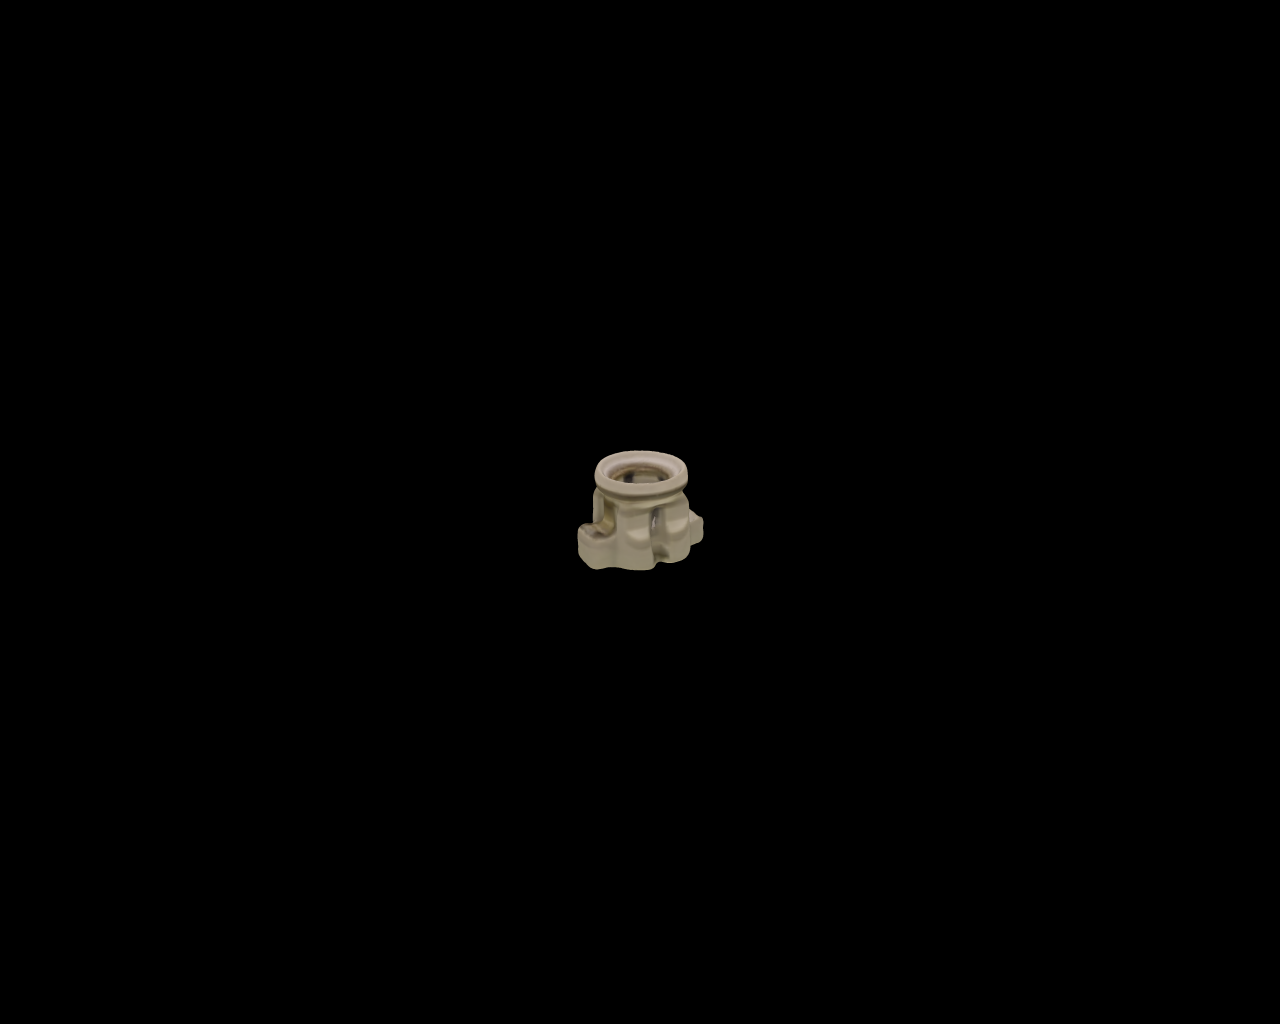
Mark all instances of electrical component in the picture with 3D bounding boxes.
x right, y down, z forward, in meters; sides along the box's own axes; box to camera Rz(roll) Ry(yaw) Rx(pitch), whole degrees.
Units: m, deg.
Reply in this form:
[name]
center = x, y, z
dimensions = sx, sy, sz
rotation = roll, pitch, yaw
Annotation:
[electrical component]
center = 0.001, -0.003, 0.650
dimensions = 0.078, 0.056, 0.058
rotation = -12, 28, -25
